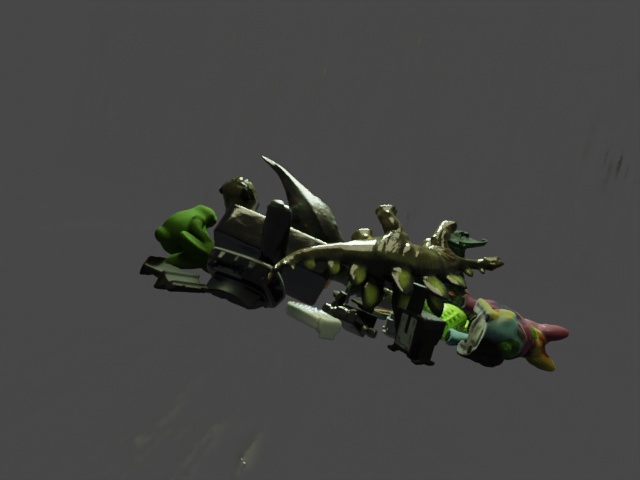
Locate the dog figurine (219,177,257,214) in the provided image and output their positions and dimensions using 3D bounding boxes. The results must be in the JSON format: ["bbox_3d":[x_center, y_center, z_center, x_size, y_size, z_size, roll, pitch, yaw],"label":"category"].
[{"bbox_3d":[-0.150,-0.024,1.152,0.121,0.190,0.173,-29,42,-32],"label":"dog figurine"}]

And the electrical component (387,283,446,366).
[{"bbox_3d":[0.155,0.129,0.844,0.048,0.119,0.075,11,3,-32],"label":"electrical component"}]

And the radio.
[{"bbox_3d":[-0.088,0.032,1.033,0.230,0.073,0.131,25,-34,5],"label":"radio"}]

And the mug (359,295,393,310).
[{"bbox_3d":[0.138,0.117,1.250,0.109,0.080,0.107,2,20,-47],"label":"mug"}]

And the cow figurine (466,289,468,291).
[{"bbox_3d":[0.328,0.148,1.493,0.127,0.085,0.195,8,3,0],"label":"cow figurine"}]

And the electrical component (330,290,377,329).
[{"bbox_3d":[0.062,0.126,0.983,0.102,0.045,0.078,25,-9,-33],"label":"electrical component"}]

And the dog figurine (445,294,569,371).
[{"bbox_3d":[0.357,0.180,0.974,0.219,0.108,0.191,17,3,-9],"label":"dog figurine"}]

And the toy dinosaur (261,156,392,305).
[{"bbox_3d":[-0.001,-0.011,1.134,0.404,0.131,0.192,57,-28,-11],"label":"toy dinosaur"}]

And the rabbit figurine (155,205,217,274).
[{"bbox_3d":[-0.248,0.010,1.121,0.170,0.121,0.159,32,14,22],"label":"rabbit figurine"}]

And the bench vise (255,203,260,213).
[{"bbox_3d":[-0.121,0.004,1.436,0.224,0.129,0.240,8,-16,23],"label":"bench vise"}]

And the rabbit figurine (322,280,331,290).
[{"bbox_3d":[0.003,0.029,1.314,0.122,0.173,0.162,13,7,33],"label":"rabbit figurine"}]

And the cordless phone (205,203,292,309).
[{"bbox_3d":[-0.121,0.018,0.933,0.147,0.184,0.088,17,9,28],"label":"cordless phone"}]

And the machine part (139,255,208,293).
[{"bbox_3d":[-0.256,0.060,0.911,0.084,0.039,0.139,3,12,-43],"label":"machine part"}]

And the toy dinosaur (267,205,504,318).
[{"bbox_3d":[0.129,0.038,0.950,0.471,0.105,0.199,5,45,-18],"label":"toy dinosaur"}]

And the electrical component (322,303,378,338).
[{"bbox_3d":[0.050,0.134,0.892,0.094,0.021,0.063,20,-22,35],"label":"electrical component"}]

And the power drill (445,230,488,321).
[{"bbox_3d":[0.335,0.090,1.262,0.086,0.207,0.232,-10,23,-24],"label":"power drill"}]
